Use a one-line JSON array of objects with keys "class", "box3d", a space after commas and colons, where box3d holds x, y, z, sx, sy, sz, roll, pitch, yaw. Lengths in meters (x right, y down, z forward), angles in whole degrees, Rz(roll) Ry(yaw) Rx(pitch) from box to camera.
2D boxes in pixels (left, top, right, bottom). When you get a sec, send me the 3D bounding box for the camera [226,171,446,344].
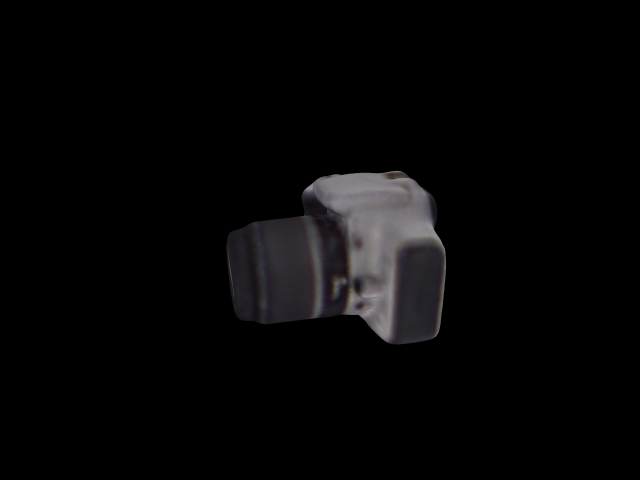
[{"class": "camera", "box3d": [0.004, 0.001, 0.400, 0.137, 0.101, 0.143, -6, 23, -14]}]
